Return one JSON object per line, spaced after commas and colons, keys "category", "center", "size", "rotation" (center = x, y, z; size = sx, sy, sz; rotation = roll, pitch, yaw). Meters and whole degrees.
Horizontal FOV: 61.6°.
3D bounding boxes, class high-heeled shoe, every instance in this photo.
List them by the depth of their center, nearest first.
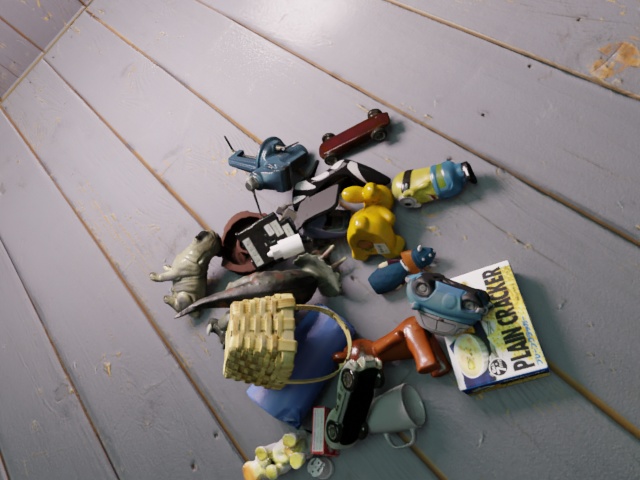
{"category": "high-heeled shoe", "center": [0.042, -0.117, 1.300], "size": [0.249, 0.086, 0.145], "rotation": [16, 82, 35]}

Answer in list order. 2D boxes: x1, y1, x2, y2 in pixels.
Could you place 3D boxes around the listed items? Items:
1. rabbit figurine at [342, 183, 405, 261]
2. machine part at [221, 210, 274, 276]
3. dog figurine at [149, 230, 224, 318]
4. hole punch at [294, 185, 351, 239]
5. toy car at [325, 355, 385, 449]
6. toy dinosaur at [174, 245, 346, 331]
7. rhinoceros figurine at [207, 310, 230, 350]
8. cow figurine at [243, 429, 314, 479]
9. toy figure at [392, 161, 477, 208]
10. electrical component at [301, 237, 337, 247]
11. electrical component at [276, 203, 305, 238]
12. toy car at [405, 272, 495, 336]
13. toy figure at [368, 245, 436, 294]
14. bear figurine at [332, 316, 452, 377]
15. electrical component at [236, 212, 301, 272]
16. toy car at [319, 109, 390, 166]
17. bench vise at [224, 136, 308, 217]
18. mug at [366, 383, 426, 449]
{"category": "rabbit figurine", "center": [0.114, -0.059, 1.201], "size": [0.122, 0.162, 0.173], "rotation": [-9, 44, 38]}
{"category": "machine part", "center": [-0.176, 0.011, 1.366], "size": [0.179, 0.056, 0.179], "rotation": [-11, 63, 23]}
{"category": "dog figurine", "center": [-0.301, 0.084, 1.347], "size": [0.190, 0.172, 0.121], "rotation": [-32, 15, 16]}
{"category": "hole punch", "center": [0.010, -0.054, 1.252], "size": [0.116, 0.092, 0.142], "rotation": [-21, 32, 21]}
{"category": "toy car", "center": [0.062, 0.301, 0.999], "size": [0.056, 0.073, 0.201], "rotation": [40, 121, 55]}
{"category": "toy dinosaur", "center": [-0.090, 0.106, 1.128], "size": [0.192, 0.405, 0.131], "rotation": [-34, 79, 35]}
{"category": "rhinoceros figurine", "center": [-0.183, 0.222, 1.262], "size": [0.191, 0.073, 0.112], "rotation": [20, 88, 33]}
{"category": "cow figurine", "center": [-0.079, 0.436, 1.089], "size": [0.167, 0.098, 0.068], "rotation": [-35, 71, 26]}
{"category": "toy figure", "center": [0.249, -0.127, 1.189], "size": [0.180, 0.082, 0.089], "rotation": [-20, 47, 24]}
{"category": "electrical component", "center": [-0.003, -0.004, 1.273], "size": [0.094, 0.021, 0.063], "rotation": [-17, 19, -4]}
{"category": "electrical component", "center": [-0.065, -0.045, 1.316], "size": [0.102, 0.045, 0.078], "rotation": [23, 99, -3]}
{"category": "toy car", "center": [0.230, 0.124, 0.990], "size": [0.162, 0.109, 0.102], "rotation": [21, 102, 25]}
{"category": "toy figure", "center": [0.176, 0.059, 1.146], "size": [0.154, 0.064, 0.058], "rotation": [-33, 41, 11]}
{"category": "bear figurine", "center": [0.134, 0.233, 1.050], "size": [0.196, 0.120, 0.132], "rotation": [-31, 59, 14]}
{"category": "electrical component", "center": [-0.115, 0.001, 1.266], "size": [0.134, 0.114, 0.058], "rotation": [-29, 10, -4]}
{"category": "toy car", "center": [0.088, -0.257, 1.355], "size": [0.202, 0.053, 0.089], "rotation": [-24, 46, 21]}
{"category": "bench vise", "center": [-0.154, -0.191, 1.389], "size": [0.241, 0.128, 0.223], "rotation": [18, 52, 31]}
{"category": "mug", "center": [0.139, 0.341, 1.024], "size": [0.107, 0.080, 0.109], "rotation": [-29, 62, 30]}
